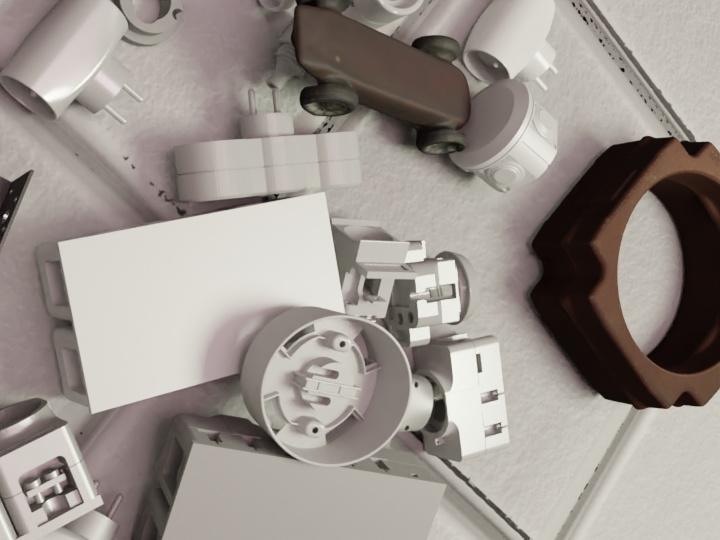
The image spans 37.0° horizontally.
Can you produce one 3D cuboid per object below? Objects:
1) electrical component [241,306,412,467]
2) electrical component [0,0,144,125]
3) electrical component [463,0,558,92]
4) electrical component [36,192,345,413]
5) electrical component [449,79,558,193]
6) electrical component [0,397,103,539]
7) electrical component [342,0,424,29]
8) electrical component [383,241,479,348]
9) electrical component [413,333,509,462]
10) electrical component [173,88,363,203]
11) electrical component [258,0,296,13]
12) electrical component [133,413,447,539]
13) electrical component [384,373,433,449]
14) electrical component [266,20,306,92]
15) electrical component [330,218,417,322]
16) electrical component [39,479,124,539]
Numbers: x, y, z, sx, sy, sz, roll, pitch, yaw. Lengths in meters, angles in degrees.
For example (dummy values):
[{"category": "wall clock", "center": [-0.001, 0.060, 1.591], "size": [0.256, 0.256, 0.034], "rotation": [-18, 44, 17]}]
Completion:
[{"category": "electrical component", "center": [-0.024, 0.073, 0.697], "size": [0.099, 0.064, 0.099], "rotation": [-9, 107, -32]}, {"category": "electrical component", "center": [-0.174, -0.126, 0.683], "size": [0.079, 0.043, 0.077], "rotation": [41, 70, -26]}, {"category": "electrical component", "center": [0.132, -0.179, 0.873], "size": [0.079, 0.043, 0.077], "rotation": [42, 70, -25]}, {"category": "electrical component", "center": [-0.109, 0.016, 0.716], "size": [0.186, 0.060, 0.105], "rotation": [-13, 98, -31]}, {"category": "electrical component", "center": [0.113, -0.104, 0.842], "size": [0.051, 0.080, 0.080], "rotation": [34, 73, -33]}, {"category": "electrical component", "center": [-0.240, 0.135, 0.618], "size": [0.150, 0.089, 0.061], "rotation": [-26, 104, -29]}, {"category": "electrical component", "center": [0.017, -0.210, 0.798], "size": [0.055, 0.047, 0.055], "rotation": [-1, 91, -32]}, {"category": "electrical component", "center": [0.053, 0.016, 0.819], "size": [0.057, 0.058, 0.078], "rotation": [-7, 94, -29]}, {"category": "electrical component", "center": [0.075, 0.099, 0.838], "size": [0.056, 0.050, 0.089], "rotation": [-10, 95, -32]}, {"category": "electrical component", "center": [-0.064, -0.089, 0.747], "size": [0.138, 0.052, 0.073], "rotation": [-9, 95, -32]}, {"category": "electrical component", "center": [-0.047, -0.207, 0.764], "size": [0.046, 0.040, 0.040], "rotation": [-24, 103, -35]}, {"category": "electrical component", "center": [-0.049, 0.167, 0.733], "size": [0.186, 0.060, 0.105], "rotation": [15, 100, -26]}, {"category": "electrical component", "center": [0.007, 0.112, 0.800], "size": [0.077, 0.043, 0.079], "rotation": [12, 91, -31]}, {"category": "electrical component", "center": [-0.045, -0.154, 0.768], "size": [0.035, 0.035, 0.061], "rotation": [42, 72, -25]}, {"category": "electrical component", "center": [0.000, 0.000, 0.780], "size": [0.042, 0.081, 0.063], "rotation": [3, 112, -32]}, {"category": "electrical component", "center": [-0.179, 0.173, 0.685], "size": [0.077, 0.043, 0.079], "rotation": [37, 64, -23]}]
